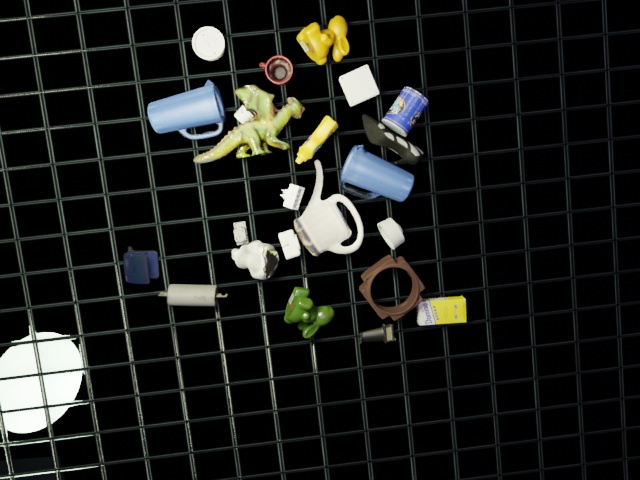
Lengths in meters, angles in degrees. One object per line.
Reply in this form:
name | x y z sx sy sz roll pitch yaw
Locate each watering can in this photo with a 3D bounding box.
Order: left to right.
watering can | 0.006 -0.092 1.823 0.224 0.103 0.350 -32 82 4

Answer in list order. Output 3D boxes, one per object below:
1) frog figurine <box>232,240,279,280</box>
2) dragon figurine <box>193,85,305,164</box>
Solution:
frog figurine | -0.232 0.072 1.839 0.159 0.124 0.136 1 109 34
dragon figurine | -0.235 -0.399 1.742 0.412 0.123 0.241 -11 100 -20
